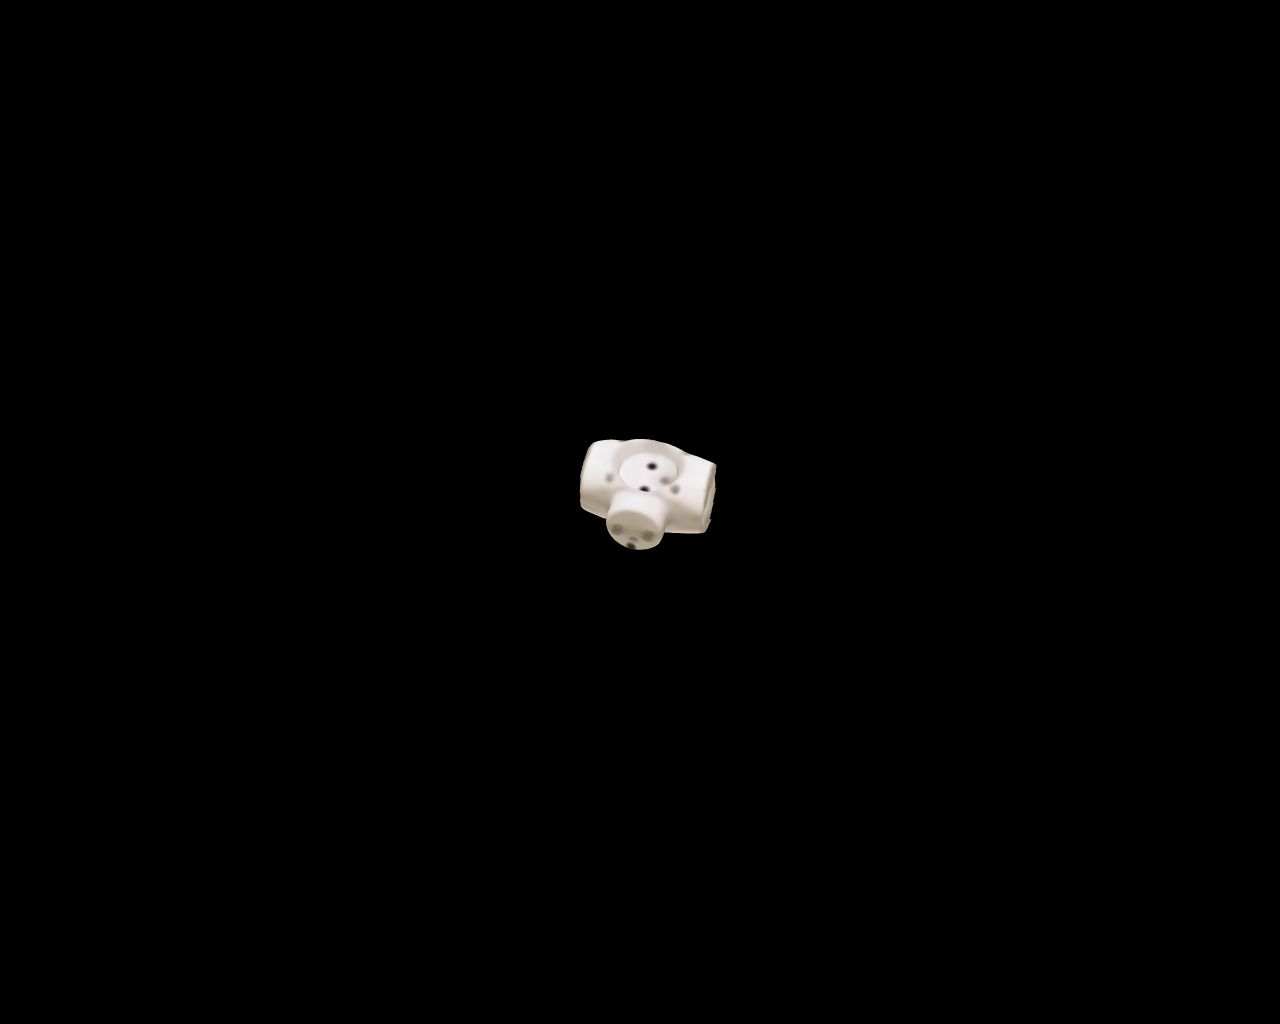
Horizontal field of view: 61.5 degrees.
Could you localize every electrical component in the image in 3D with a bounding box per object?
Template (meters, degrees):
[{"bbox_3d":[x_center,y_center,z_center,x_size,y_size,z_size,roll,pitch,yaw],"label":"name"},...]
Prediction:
[{"bbox_3d":[0.001,-0.003,0.650,0.077,0.079,0.044,12,-39,10],"label":"electrical component"}]
